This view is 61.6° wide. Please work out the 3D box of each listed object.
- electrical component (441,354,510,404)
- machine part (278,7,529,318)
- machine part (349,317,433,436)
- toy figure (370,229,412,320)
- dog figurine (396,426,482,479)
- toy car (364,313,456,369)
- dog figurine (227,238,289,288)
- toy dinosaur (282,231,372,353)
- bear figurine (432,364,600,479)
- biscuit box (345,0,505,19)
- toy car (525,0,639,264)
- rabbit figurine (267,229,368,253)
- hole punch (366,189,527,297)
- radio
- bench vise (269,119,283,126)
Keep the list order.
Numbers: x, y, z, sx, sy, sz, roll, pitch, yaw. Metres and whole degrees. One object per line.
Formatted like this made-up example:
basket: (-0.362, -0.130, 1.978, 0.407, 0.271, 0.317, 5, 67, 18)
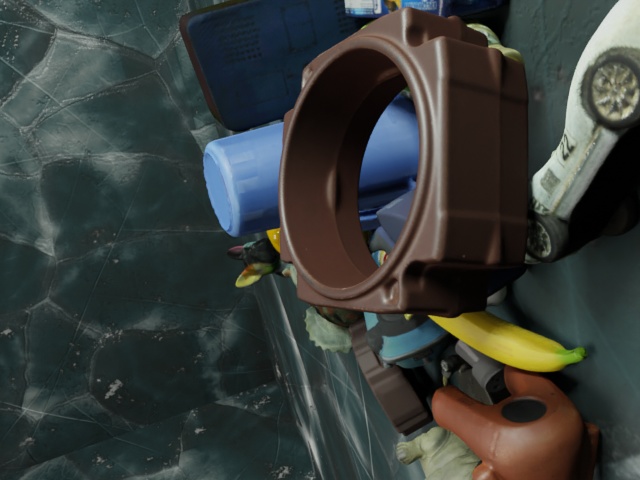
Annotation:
electrical component: (0.181, 0.179, 0.621, 0.078, 0.045, 0.102, 116, 136, -72)
machine part: (0.046, -0.047, 0.400, 0.202, 0.087, 0.201, -3, 84, 57)
machine part: (0.104, 0.192, 0.788, 0.179, 0.056, 0.179, 59, -173, -13)
toy figure: (0.112, 0.020, 0.642, 0.082, 0.089, 0.180, 63, 180, -23)
dog figurine: (0.193, 0.268, 0.639, 0.190, 0.121, 0.172, -46, 17, 38)
toy car: (0.113, 0.109, 0.698, 0.102, 0.109, 0.162, 62, -176, -33)
dog figurine: (-0.082, 0.043, 1.140, 0.191, 0.219, 0.108, 111, 144, -67)
toy dinosaur: (0.048, 0.084, 0.912, 0.192, 0.131, 0.404, 59, 160, 8)
bear figurine: (0.195, 0.225, 0.482, 0.132, 0.120, 0.195, -144, 34, -74)
biscuit box: (0.084, -0.235, 0.485, 0.203, 0.063, 0.059, -132, 29, -60)
toy car: (0.172, -0.054, 0.323, 0.201, 0.073, 0.056, 92, 154, -52)
rabbit figurine: (-0.001, -0.002, 0.729, 0.173, 0.122, 0.162, 10, 108, 54)
hole punch: (0.121, -0.013, 0.470, 0.116, 0.142, 0.092, 50, 157, 29)
radio: (-0.029, -0.217, 0.613, 0.073, 0.230, 0.130, -129, 21, -60)
bench vise: (-0.023, -0.133, 0.866, 0.240, 0.223, 0.129, 44, 167, -36)
